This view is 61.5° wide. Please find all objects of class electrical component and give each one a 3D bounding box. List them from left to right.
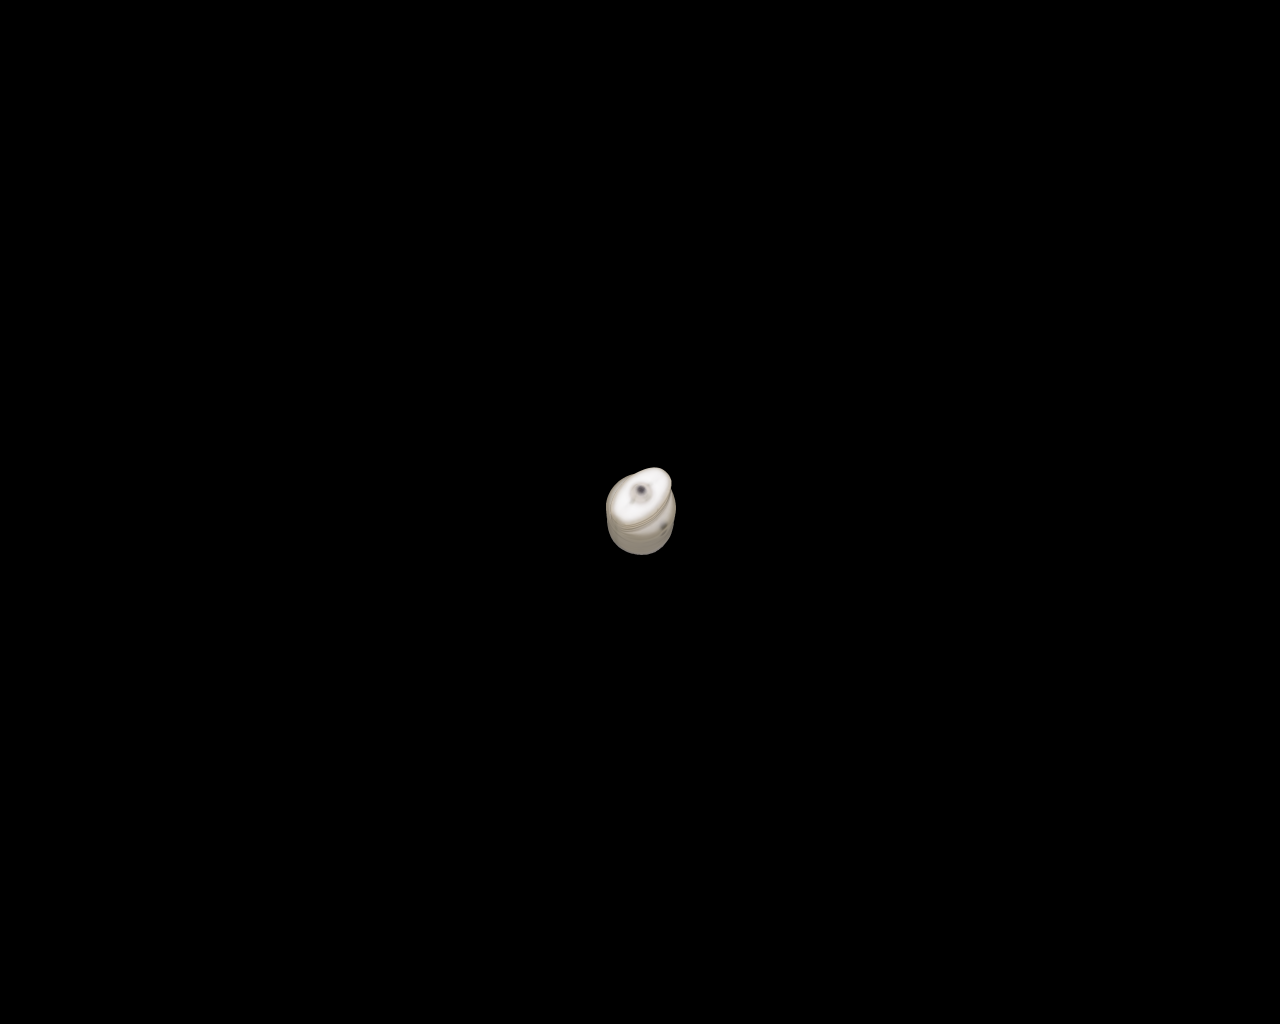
[{"bbox_3d":[0.001,-0.003,0.650,0.043,0.043,0.081,0,-16,0],"label":"electrical component"}]
